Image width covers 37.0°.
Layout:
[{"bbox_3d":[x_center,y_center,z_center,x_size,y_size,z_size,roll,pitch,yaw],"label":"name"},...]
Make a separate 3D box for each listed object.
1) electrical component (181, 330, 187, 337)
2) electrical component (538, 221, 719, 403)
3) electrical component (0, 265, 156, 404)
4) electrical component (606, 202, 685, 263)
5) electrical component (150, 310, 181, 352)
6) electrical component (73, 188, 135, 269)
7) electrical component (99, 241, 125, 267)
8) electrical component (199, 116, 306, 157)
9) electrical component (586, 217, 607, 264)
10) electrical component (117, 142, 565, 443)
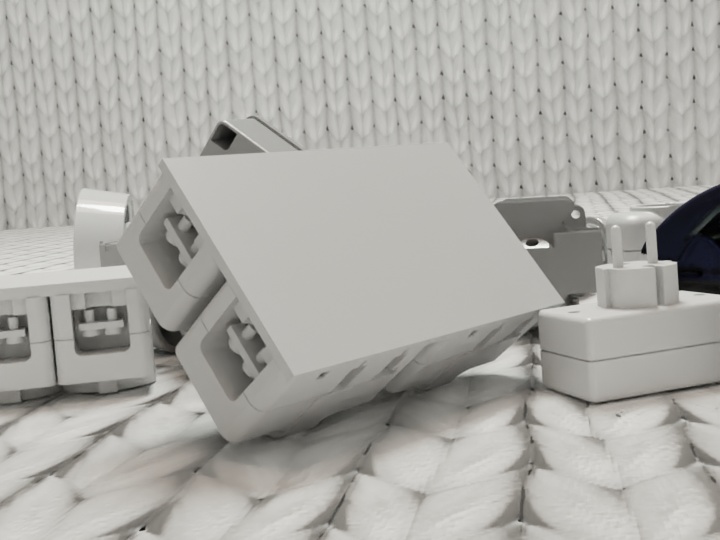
[{"bbox_3d":[-0.094,0.018,0.635,0.079,0.077,0.044,0,7,34],"label":"electrical component"},{"bbox_3d":[0.130,0.016,0.502,0.083,0.075,0.047,-7,5,-19],"label":"electrical component"},{"bbox_3d":[-0.191,0.037,0.592,0.150,0.061,0.089,-5,6,-10],"label":"electrical component"},{"bbox_3d":[0.263,-0.027,0.925,0.095,0.059,0.054,-5,6,-9],"label":"electrical component"},{"bbox_3d":[-0.141,0.031,0.703,0.055,0.045,0.045,-1,6,29],"label":"electrical component"},{"bbox_3d":[-0.259,-0.030,1.121,0.060,0.108,0.108,1,5,-5],"label":"electrical component"},{"bbox_3d":[-0.182,-0.001,0.971,0.062,0.061,0.096,-2,6,21],"label":"electrical component"},{"bbox_3d":[-0.059,-0.023,0.671,0.109,0.108,0.056,37,20,12],"label":"electrical component"},{"bbox_3d":[0.206,-0.023,1.001,0.055,0.048,0.066,-16,11,-29],"label":"electrical component"},{"bbox_3d":[-0.005,0.004,0.494,0.186,0.105,0.060,-10,-30,-47],"label":"electrical component"}]
